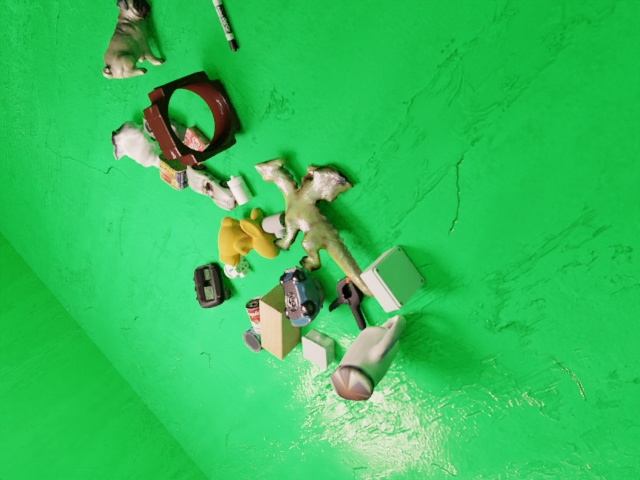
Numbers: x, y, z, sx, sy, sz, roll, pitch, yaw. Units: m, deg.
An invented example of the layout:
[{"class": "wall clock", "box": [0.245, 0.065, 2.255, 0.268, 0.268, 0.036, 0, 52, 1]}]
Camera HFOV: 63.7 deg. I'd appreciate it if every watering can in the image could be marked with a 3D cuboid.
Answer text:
[{"class": "watering can", "box": [0.108, 0.305, 1.289, 0.104, 0.228, 0.340, 39, 144, 4]}]

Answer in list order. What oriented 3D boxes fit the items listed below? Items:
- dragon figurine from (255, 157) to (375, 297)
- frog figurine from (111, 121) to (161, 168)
[{"class": "dragon figurine", "box": [0.004, -0.062, 1.224, 0.413, 0.124, 0.237, 34, 128, 19]}, {"class": "frog figurine", "box": [-0.550, -0.295, 1.597, 0.159, 0.125, 0.134, 11, 125, -8]}]
